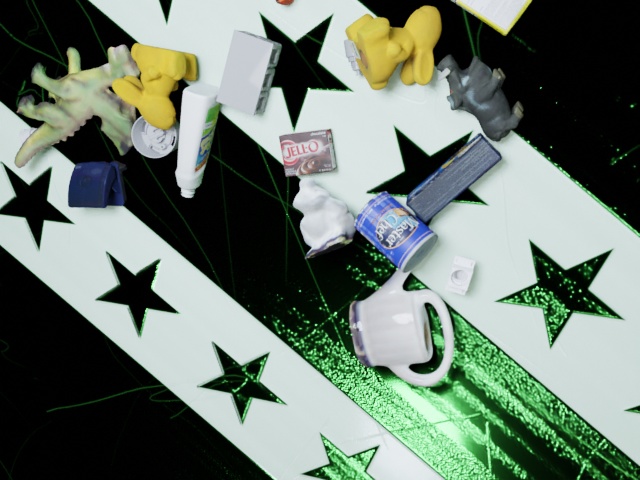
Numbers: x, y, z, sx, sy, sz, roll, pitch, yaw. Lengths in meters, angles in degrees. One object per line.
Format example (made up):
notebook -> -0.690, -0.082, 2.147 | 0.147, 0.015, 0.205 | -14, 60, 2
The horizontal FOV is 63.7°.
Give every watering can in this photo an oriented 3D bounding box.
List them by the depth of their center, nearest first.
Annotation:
watering can -> 0.167, 0.153, 1.132 | 0.223, 0.104, 0.348 | -12, 90, 19

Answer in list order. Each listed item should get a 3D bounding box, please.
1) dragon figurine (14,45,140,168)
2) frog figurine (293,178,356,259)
dragon figurine -> -0.542, -0.282, 1.192 | 0.242, 0.124, 0.404 | 32, 114, -5
frog figurine -> 0.003, -0.056, 1.108 | 0.135, 0.123, 0.161 | -38, 68, 58
